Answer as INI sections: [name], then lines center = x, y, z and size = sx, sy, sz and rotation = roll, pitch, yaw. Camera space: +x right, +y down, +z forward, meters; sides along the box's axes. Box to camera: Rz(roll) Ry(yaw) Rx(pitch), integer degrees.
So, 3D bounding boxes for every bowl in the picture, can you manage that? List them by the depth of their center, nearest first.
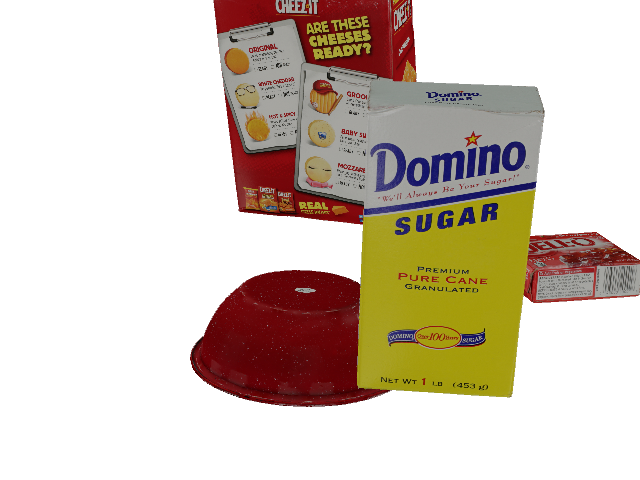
[bowl]
center = -0.013, 0.061, 0.770
size = 0.162, 0.055, 0.162
rotation = 2, 17, -1

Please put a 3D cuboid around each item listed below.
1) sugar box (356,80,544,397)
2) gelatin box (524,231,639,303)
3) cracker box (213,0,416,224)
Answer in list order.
[sugar box]
center = 0.069, 0.002, 0.595
size = 0.093, 0.176, 0.048
rotation = 2, 29, 4
[gelatin box]
center = 0.183, 0.018, 0.797
size = 0.089, 0.030, 0.073
rotation = -3, 18, -13
[cracker box]
center = 0.001, -0.125, 0.962
size = 0.164, 0.214, 0.072
rotation = 6, 29, 20
